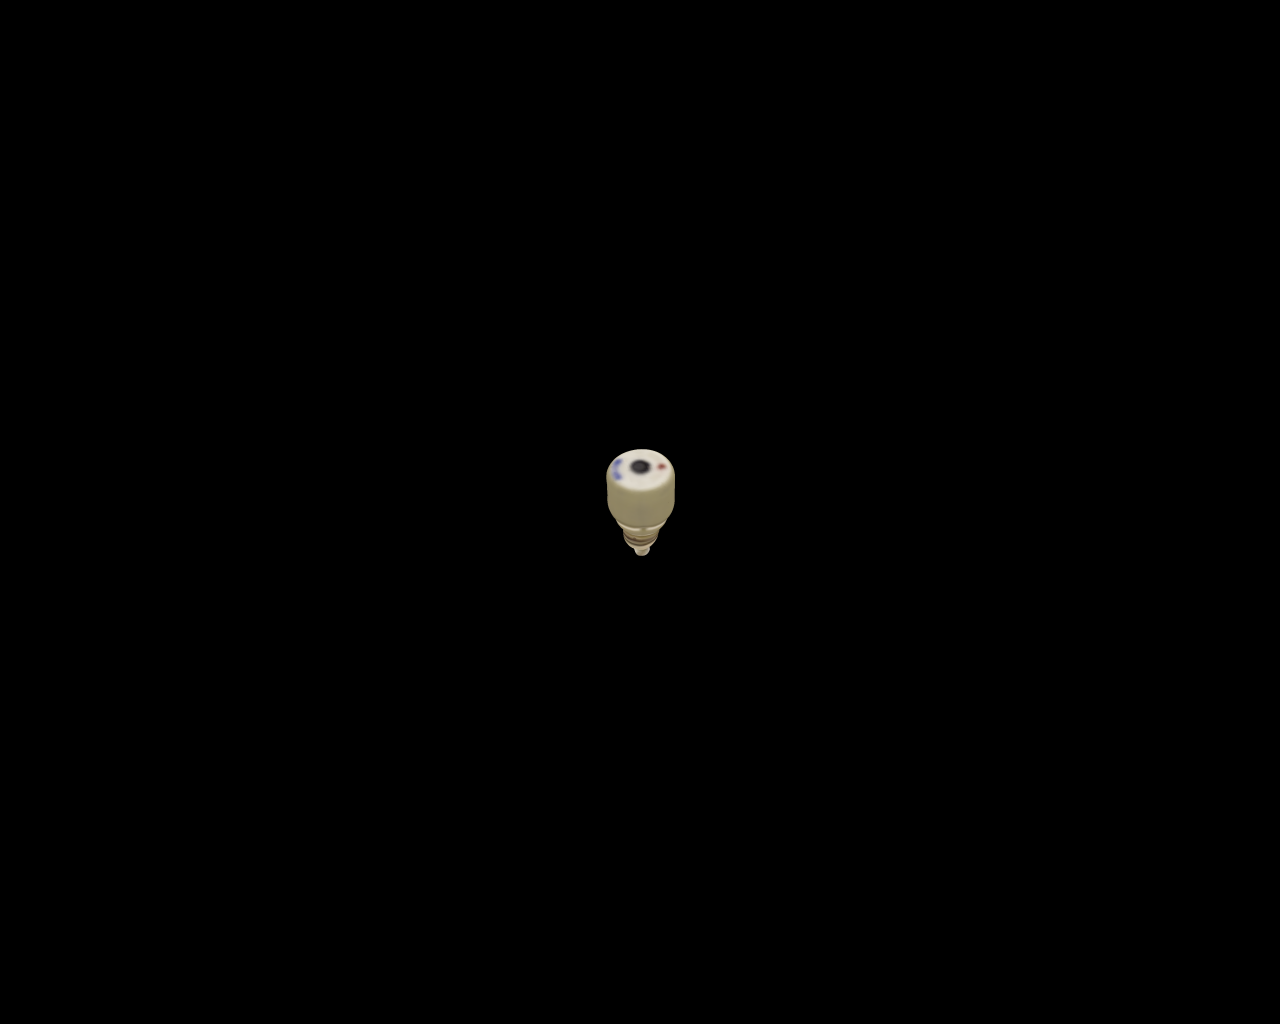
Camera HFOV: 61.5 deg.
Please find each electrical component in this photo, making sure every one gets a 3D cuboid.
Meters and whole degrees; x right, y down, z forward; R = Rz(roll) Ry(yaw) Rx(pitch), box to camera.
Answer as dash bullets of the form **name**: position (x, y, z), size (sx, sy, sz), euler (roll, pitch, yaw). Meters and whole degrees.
- **electrical component**: position (0.001, -0.003, 0.650), size (0.040, 0.040, 0.078), euler (0, -45, 0)
